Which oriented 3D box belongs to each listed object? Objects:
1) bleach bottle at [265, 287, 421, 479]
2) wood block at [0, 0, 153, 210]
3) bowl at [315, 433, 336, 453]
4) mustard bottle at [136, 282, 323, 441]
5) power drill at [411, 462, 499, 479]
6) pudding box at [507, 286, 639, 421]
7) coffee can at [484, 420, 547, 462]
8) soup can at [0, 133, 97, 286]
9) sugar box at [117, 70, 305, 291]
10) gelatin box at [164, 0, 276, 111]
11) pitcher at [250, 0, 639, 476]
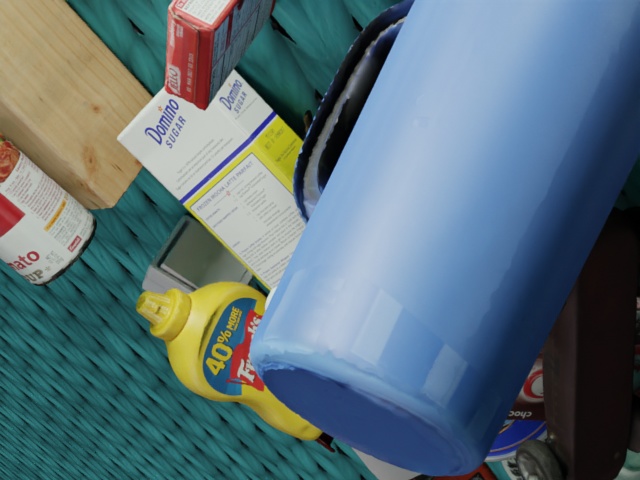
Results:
[{"bbox_3d":[0.019,0.092,0.766,0.068,0.102,0.250,-27,144,7],"label":"bleach bottle"},{"bbox_3d":[-0.216,-0.121,0.761,0.091,0.090,0.206,-3,138,47],"label":"wood block"},{"bbox_3d":[-0.036,0.130,1.006,0.162,0.055,0.162,36,170,7],"label":"bowl"},{"bbox_3d":[-0.065,0.088,0.869,0.191,0.096,0.058,29,168,-29],"label":"mustard bottle"},{"bbox_3d":[0.122,0.244,0.985,0.184,0.057,0.188,52,166,-9],"label":"power drill"},{"bbox_3d":[0.157,0.071,0.680,0.113,0.039,0.090,6,118,-14],"label":"pudding box"},{"bbox_3d":[0.105,0.077,0.759,0.103,0.102,0.140,4,142,40],"label":"coffee can"},{"bbox_3d":[-0.216,-0.024,0.753,0.069,0.068,0.102,-6,137,49],"label":"soup can"},{"bbox_3d":[-0.046,-0.039,0.735,0.176,0.048,0.094,48,132,-8],"label":"sugar box"},{"bbox_3d":[-0.053,-0.128,0.592,0.030,0.089,0.073,28,152,5],"label":"gelatin box"},{"bbox_3d":[0.060,-0.025,0.487,0.145,0.242,0.149,30,159,-3],"label":"pitcher"}]
